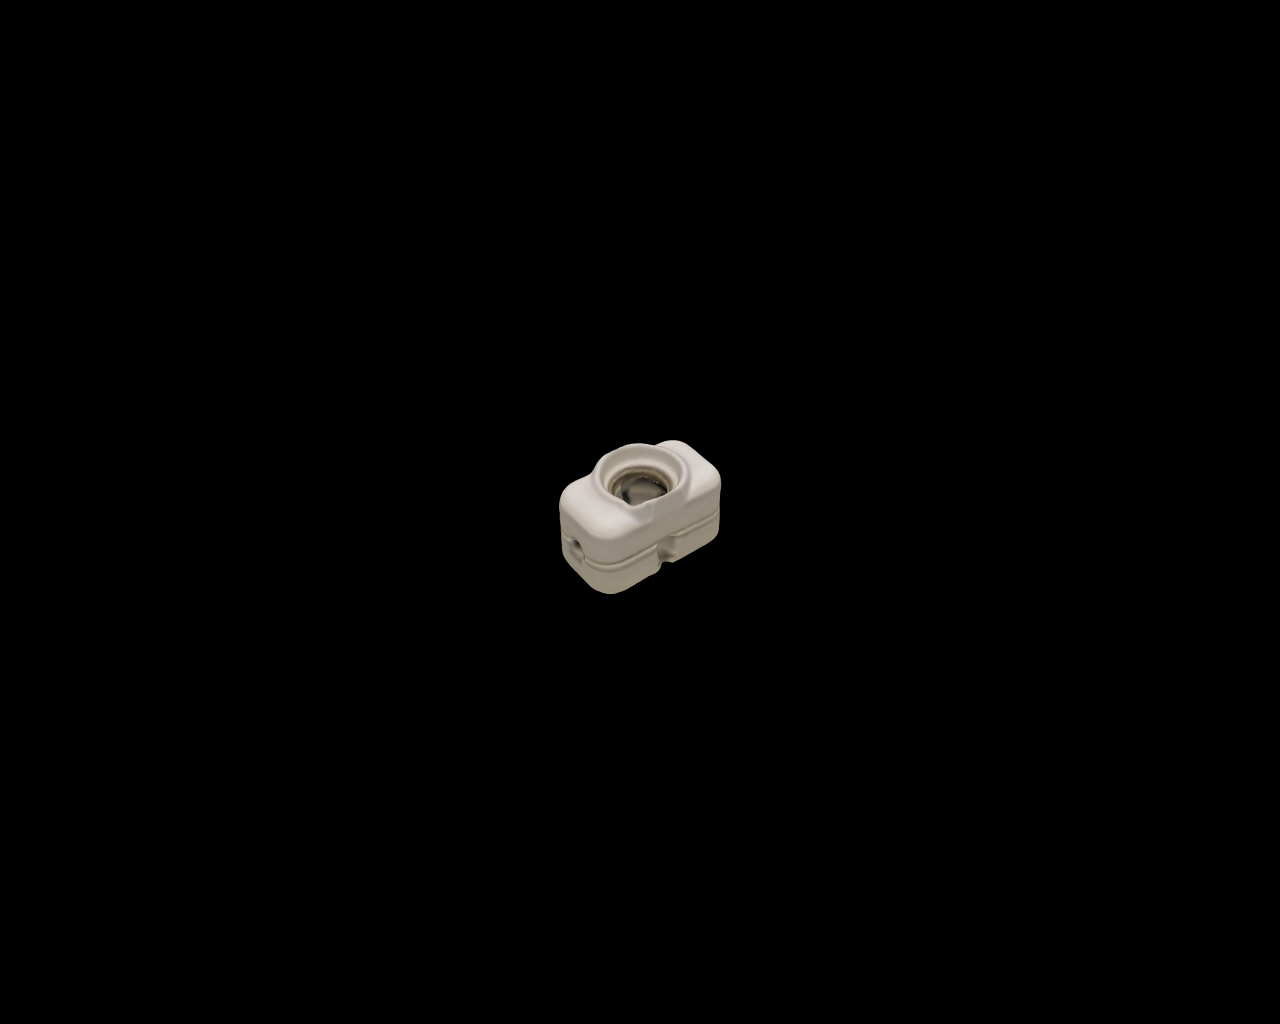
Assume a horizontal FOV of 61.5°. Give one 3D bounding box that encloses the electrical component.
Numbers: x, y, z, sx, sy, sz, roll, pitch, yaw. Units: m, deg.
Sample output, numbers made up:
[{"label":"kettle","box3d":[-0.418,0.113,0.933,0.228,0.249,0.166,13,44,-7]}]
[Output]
[{"label":"electrical component","box3d":[0.001,-0.003,0.650,0.095,0.059,0.054,-27,50,-25]}]
